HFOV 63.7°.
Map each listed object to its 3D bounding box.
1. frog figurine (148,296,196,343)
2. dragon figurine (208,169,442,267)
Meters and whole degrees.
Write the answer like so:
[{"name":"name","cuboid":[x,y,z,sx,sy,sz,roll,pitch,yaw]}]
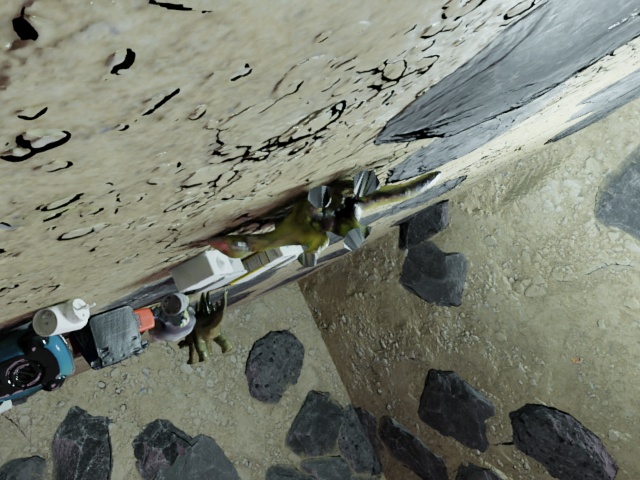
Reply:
[{"name":"frog figurine","cuboid":[-0.420,0.235,1.451,0.140,0.123,0.156,-44,174,-36]},{"name":"dragon figurine","cuboid":[0.003,-0.047,0.926,0.414,0.121,0.242,-20,-170,-28]}]
